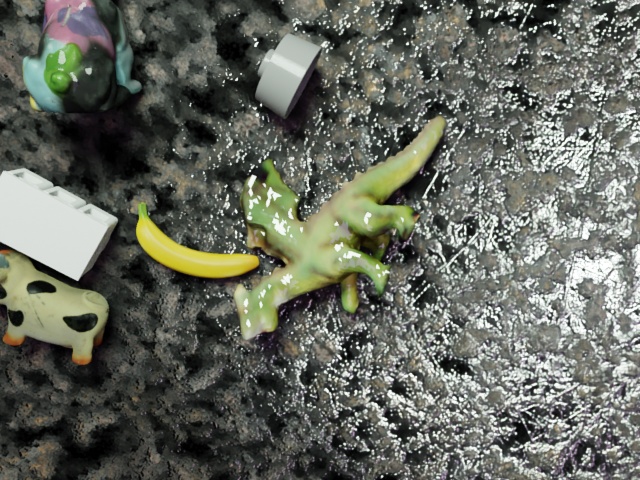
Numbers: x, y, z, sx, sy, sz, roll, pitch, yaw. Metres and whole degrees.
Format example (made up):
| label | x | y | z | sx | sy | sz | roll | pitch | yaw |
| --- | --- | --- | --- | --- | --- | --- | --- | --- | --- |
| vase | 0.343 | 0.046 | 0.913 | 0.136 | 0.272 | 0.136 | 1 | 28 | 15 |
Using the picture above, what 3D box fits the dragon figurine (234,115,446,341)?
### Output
| label | x | y | z | sx | sy | sz | roll | pitch | yaw |
| --- | --- | --- | --- | --- | --- | --- | --- | --- | --- |
| dragon figurine | 0.002 | -0.038 | 0.748 | 0.242 | 0.412 | 0.121 | 24 | -7 | -3 |
